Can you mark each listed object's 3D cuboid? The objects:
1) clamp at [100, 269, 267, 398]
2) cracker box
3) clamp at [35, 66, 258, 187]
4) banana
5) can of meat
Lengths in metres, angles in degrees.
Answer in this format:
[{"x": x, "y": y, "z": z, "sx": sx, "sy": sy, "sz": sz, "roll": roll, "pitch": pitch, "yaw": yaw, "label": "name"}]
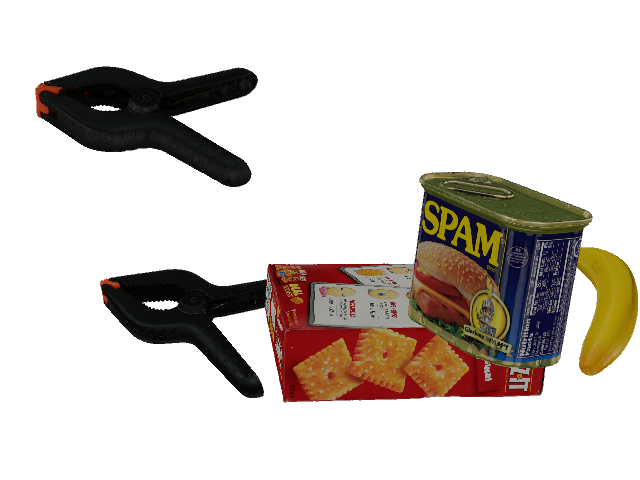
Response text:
[{"x": -0.117, "y": 0.075, "z": 1.013, "sx": 0.210, "sy": 0.036, "sz": 0.164, "roll": 7, "pitch": 37, "yaw": 11, "label": "clamp"}, {"x": 0.065, "y": 0.076, "z": 0.914, "sx": 0.213, "sy": 0.072, "sz": 0.164, "roll": 0, "pitch": 17, "yaw": -8, "label": "cracker box"}, {"x": -0.126, "y": -0.103, "z": 0.818, "sx": 0.171, "sy": 0.039, "sz": 0.120, "roll": 15, "pitch": 42, "yaw": -3, "label": "clamp"}, {"x": 0.267, "y": 0.058, "z": 1.011, "sx": 0.070, "sy": 0.037, "sz": 0.197, "roll": -28, "pitch": 24, "yaw": 19, "label": "banana"}, {"x": 0.095, "y": 0.015, "z": 0.592, "sx": 0.057, "sy": 0.084, "sz": 0.102, "roll": -4, "pitch": 20, "yaw": -31, "label": "can of meat"}]
